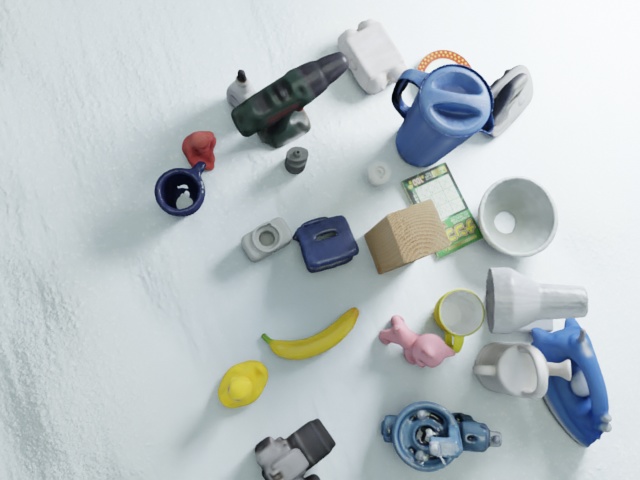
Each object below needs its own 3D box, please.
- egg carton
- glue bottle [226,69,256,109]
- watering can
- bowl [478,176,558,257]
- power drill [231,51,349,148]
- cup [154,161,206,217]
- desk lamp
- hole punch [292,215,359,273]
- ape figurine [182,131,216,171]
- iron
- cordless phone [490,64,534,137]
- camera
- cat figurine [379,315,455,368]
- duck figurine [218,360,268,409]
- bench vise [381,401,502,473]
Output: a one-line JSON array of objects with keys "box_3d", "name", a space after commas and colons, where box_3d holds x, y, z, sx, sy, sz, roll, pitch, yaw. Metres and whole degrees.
[{"box_3d": [0.107, -0.380, 1.190, 0.107, 0.069, 0.150, -31, 86, -10], "name": "egg carton"}, {"box_3d": [-0.146, -0.281, 1.091, 0.037, 0.173, 0.078, -42, 88, -11], "name": "glue bottle"}, {"box_3d": [0.377, 0.239, 1.062, 0.173, 0.194, 0.101, -21, 84, -9], "name": "watering can"}, {"box_3d": [0.391, -0.042, 1.168, 0.167, 0.074, 0.167, 1, 81, -7], "name": "bowl"}, {"box_3d": [-0.058, -0.255, 1.080, 0.230, 0.208, 0.075, -31, 86, -10], "name": "power drill"}, {"box_3d": [-0.253, -0.093, 1.089, 0.091, 0.095, 0.118, 34, 79, 0], "name": "cup"}, {"box_3d": [0.385, 0.117, 1.072, 0.203, 0.213, 0.118, 2, 81, -6], "name": "desk lamp"}, {"box_3d": [0.010, 0.004, 1.107, 0.109, 0.091, 0.101, -17, 83, -9], "name": "hole punch"}, {"box_3d": [-0.231, -0.181, 1.107, 0.076, 0.092, 0.078, 37, 79, 0], "name": "ape figurine"}, {"box_3d": [0.504, 0.282, 1.097, 0.119, 0.141, 0.258, -16, 83, -9], "name": "iron"}, {"box_3d": [0.392, -0.300, 1.152, 0.094, 0.185, 0.148, 42, 79, 1], "name": "cordless phone"}, {"box_3d": [-0.031, 0.403, 1.035, 0.137, 0.100, 0.143, -35, 86, -10], "name": "camera"}, {"box_3d": [0.185, 0.197, 1.084, 0.128, 0.117, 0.067, 35, 79, 0], "name": "cat figurine"}, {"box_3d": [-0.142, 0.267, 1.051, 0.105, 0.086, 0.077, -38, 87, -11], "name": "duck figurine"}, {"box_3d": [0.227, 0.341, 1.015, 0.207, 0.219, 0.121, -13, 83, -8], "name": "bench vise"}]
